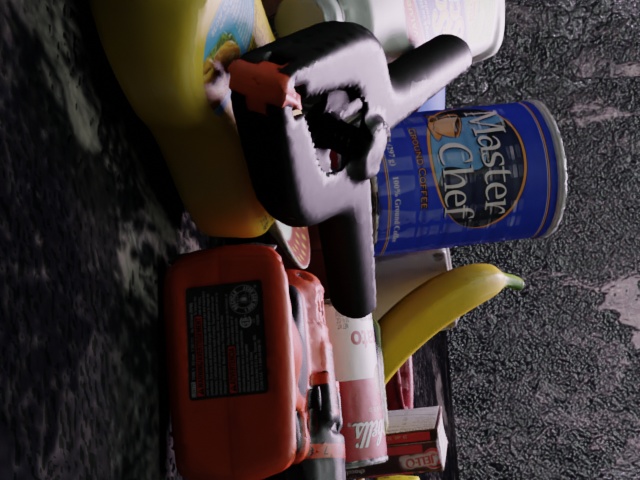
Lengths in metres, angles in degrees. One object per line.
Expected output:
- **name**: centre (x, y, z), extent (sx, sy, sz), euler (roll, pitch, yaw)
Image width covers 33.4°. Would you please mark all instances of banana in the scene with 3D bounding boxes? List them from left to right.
- **banana**: centre (0.071, 0.076, 0.811), extent (0.069, 0.198, 0.037), euler (54, -2, -32)

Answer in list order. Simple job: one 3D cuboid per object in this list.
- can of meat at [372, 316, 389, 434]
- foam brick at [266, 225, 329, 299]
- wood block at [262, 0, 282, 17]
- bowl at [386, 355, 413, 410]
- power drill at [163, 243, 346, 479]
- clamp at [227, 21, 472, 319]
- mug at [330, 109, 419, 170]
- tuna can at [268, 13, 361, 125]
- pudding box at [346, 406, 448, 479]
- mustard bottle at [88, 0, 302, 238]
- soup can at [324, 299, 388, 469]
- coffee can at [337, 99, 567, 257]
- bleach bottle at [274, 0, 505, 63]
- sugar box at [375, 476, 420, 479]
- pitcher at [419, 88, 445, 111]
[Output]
- **can of meat**: centre (0.011, 0.098, 0.747), extent (0.084, 0.057, 0.102), euler (32, 53, -76)
- **foam brick**: centre (-0.005, 0.001, 0.723), extent (0.078, 0.051, 0.053), euler (-86, 167, -47)
- **wood block**: centre (-0.015, -0.206, 0.680), extent (0.206, 0.090, 0.091), euler (70, 16, -56)
- **bowl**: centre (0.052, 0.094, 0.995), extent (0.162, 0.055, 0.162), euler (-6, 90, -81)
- **power drill**: centre (-0.025, 0.089, 0.536), extent (0.187, 0.057, 0.184), euler (64, 18, -72)
- **clamp**: centre (0.018, -0.056, 0.510), extent (0.164, 0.036, 0.209), euler (-67, 156, -6)
- **mug**: centre (0.042, -0.116, 0.903), extent (0.117, 0.093, 0.081), euler (-47, -164, 45)
- **tuna can**: centre (-0.005, -0.106, 0.683), extent (0.086, 0.086, 0.033), euler (73, 16, -50)
- **pudding box**: centre (0.058, 0.167, 0.879), extent (0.113, 0.090, 0.039), euler (-15, 99, -81)
- **mustard bottle**: centre (-0.054, -0.086, 0.454), extent (0.191, 0.058, 0.096), euler (69, 28, -58)
- **soup can**: centre (0.004, 0.090, 0.669), extent (0.068, 0.068, 0.102), euler (29, 54, -79)
- **coffee can**: centre (0.092, -0.045, 0.772), extent (0.103, 0.140, 0.103), euler (173, -90, -79)
- **bleach bottle**: centre (0.042, -0.133, 0.616), extent (0.250, 0.068, 0.102), euler (-37, 128, -59)
- **sugar box**: centre (0.052, 0.244, 0.825), extent (0.176, 0.048, 0.093), euler (7, 79, -81)
- **pitcher**: centre (0.064, -0.190, 1.066), extent (0.145, 0.149, 0.243), euler (47, -18, 33)
